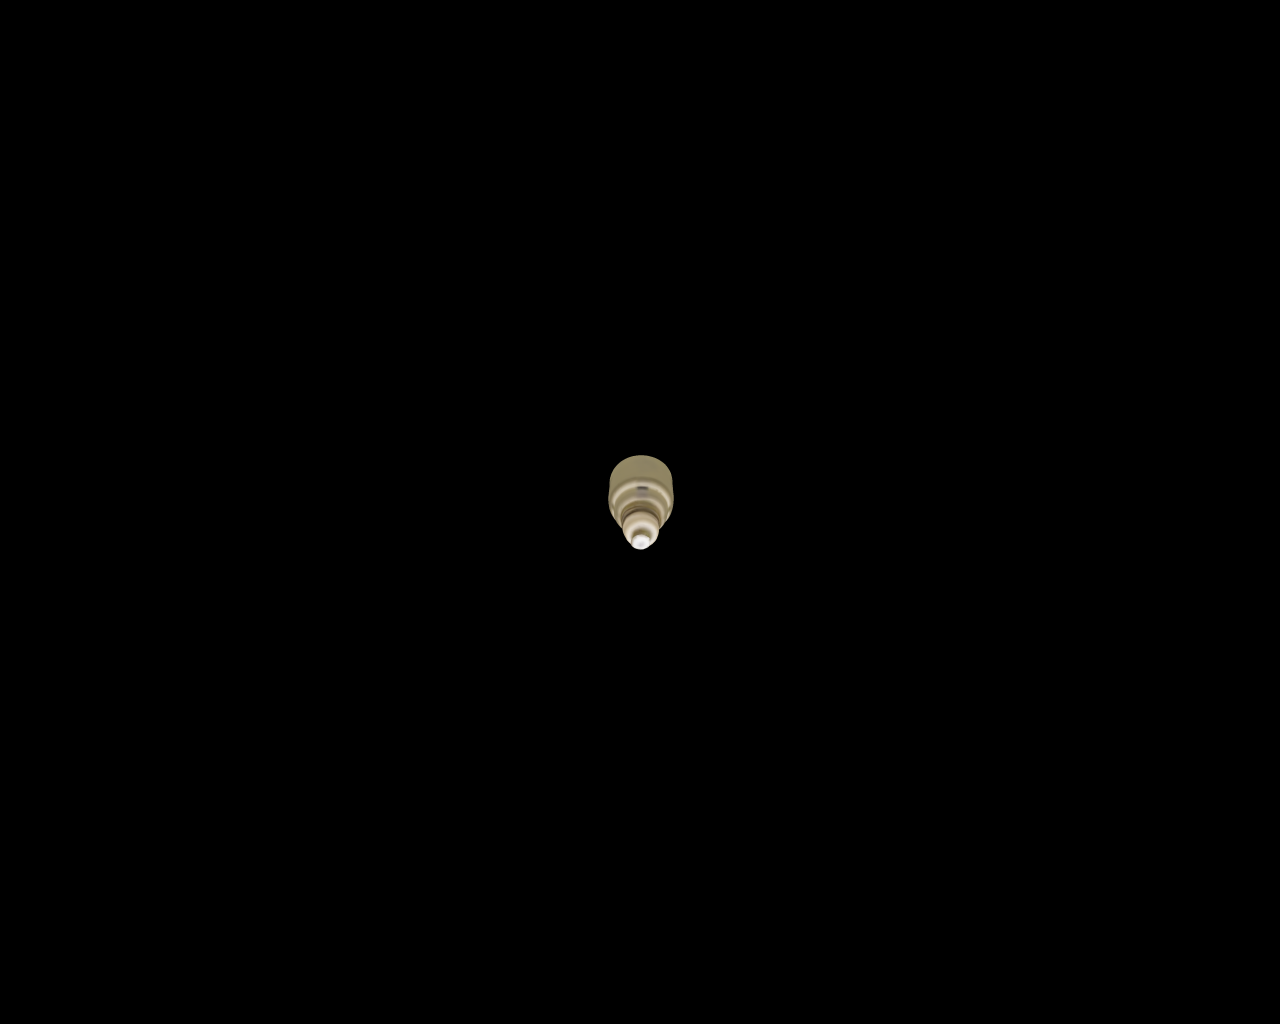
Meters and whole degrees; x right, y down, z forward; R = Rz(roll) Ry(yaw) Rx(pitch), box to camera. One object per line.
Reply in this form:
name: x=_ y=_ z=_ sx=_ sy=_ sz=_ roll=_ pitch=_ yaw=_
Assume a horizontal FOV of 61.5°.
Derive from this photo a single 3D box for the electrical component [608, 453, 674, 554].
electrical component: x=0.001 y=-0.003 z=0.650 sx=0.040 sy=0.040 sz=0.078 roll=0 pitch=34 yaw=0
